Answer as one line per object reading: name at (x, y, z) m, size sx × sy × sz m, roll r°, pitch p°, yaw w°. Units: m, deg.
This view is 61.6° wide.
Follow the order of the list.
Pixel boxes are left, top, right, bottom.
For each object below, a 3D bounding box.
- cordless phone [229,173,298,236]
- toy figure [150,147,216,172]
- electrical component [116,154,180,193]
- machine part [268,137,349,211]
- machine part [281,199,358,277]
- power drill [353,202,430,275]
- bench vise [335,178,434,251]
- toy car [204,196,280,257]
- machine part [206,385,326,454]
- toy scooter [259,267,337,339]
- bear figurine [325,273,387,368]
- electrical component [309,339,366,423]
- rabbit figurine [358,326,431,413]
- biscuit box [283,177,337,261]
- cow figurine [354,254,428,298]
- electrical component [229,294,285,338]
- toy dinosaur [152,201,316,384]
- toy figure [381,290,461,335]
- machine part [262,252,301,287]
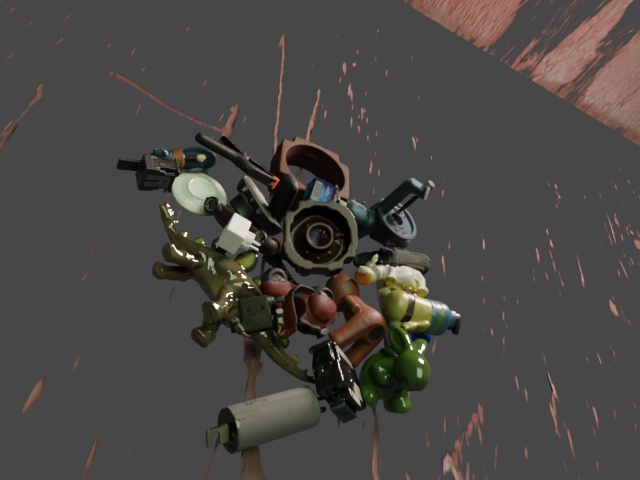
cordless phone at (-0.119, -0.105, 1.204) m, size 0.089 × 0.184 × 0.147 m, roll -16°, pitch 64°, yaw -38°
toy figure at (-0.313, -0.186, 1.230) m, size 0.154 × 0.064 × 0.058 m, roll -10°, pitch 73°, yaw -42°
electrical component at (-0.367, -0.145, 1.147) m, size 0.119 × 0.075 × 0.048 m, roll 5°, pitch 51°, yaw -37°
machine part at (-0.030, -0.157, 1.388) m, size 0.201 × 0.087 × 0.201 m, roll 19°, pitch 44°, yaw -18°
machine part at (-0.002, -0.004, 1.165) m, size 0.179 × 0.056 × 0.179 m, roll 3°, pitch 70°, yaw -7°
power drill at (0.174, 0.003, 1.394) m, size 0.232 × 0.086 × 0.207 m, roll 13°, pitch 43°, yaw -25°
bench vise at (0.157, -0.072, 1.252) m, size 0.223 × 0.240 × 0.129 m, roll 35°, pitch 39°, yaw -17°
toy car at (-0.172, -0.028, 1.155) m, size 0.202 × 0.053 × 0.089 m, roll 34°, pitch 2°, yaw 19°
machine part at (-0.087, 0.309, 0.937) m, size 0.243 × 0.079 × 0.079 m, roll -3°, pitch 56°, yaw -36°
toy scooter at (-0.040, 0.140, 1.027) m, size 0.183 × 0.075 × 0.135 m, roll 28°, pitch 43°, yaw -33°
bear figurine at (0.052, 0.155, 1.162) m, size 0.132 × 0.120 × 0.196 m, roll -39°, pitch 45°, yaw -7°
electrical component at (0.034, 0.272, 1.019) m, size 0.114 × 0.058 × 0.134 m, roll 54°, pitch 13°, yaw -37°
rabbit figurine at (0.167, 0.261, 1.065) m, size 0.121 × 0.170 × 0.159 m, roll 29°, pitch 61°, yaw -14°
biscuit box at (-0.024, -0.041, 1.242) m, size 0.059 × 0.063 × 0.202 m, roll 24°, pitch 71°, yaw -15°
cow figurine at (0.157, 0.078, 1.212) m, size 0.167 × 0.068 × 0.098 m, roll 21°, pitch 40°, yaw -14°
electrical component at (-0.109, 0.134, 0.941) m, size 0.102 × 0.045 × 0.078 m, roll -3°, pitch 71°, yaw -12°
toy dinosaur at (-0.164, 0.114, 1.040) m, size 0.198 × 0.105 × 0.471 m, roll -27°, pitch 80°, yaw -50°
toy figure at (0.216, 0.159, 1.160) m, size 0.180 × 0.082 × 0.089 m, roll 8°, pitch 71°, yaw -18°
machine part at (-0.073, 0.083, 1.162) m, size 0.139 × 0.039 × 0.084 m, roll 55°, pitch 10°, yaw 27°
